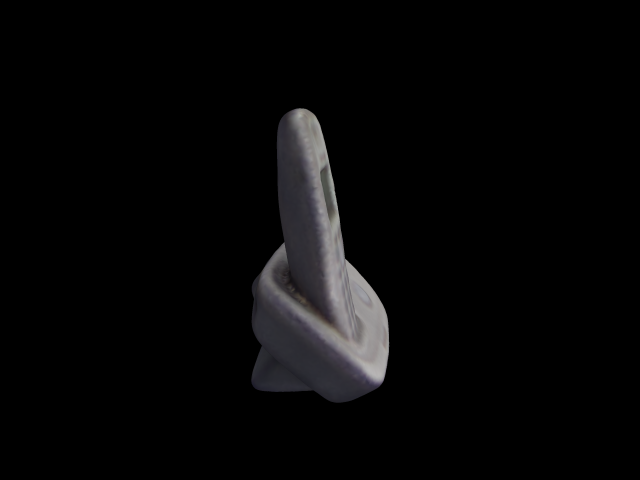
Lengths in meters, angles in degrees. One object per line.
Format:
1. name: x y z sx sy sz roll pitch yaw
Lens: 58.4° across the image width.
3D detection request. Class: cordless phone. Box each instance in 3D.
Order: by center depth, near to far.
1. cordless phone: 0.004 0.001 0.400 0.094 0.185 0.147 1 15 5
